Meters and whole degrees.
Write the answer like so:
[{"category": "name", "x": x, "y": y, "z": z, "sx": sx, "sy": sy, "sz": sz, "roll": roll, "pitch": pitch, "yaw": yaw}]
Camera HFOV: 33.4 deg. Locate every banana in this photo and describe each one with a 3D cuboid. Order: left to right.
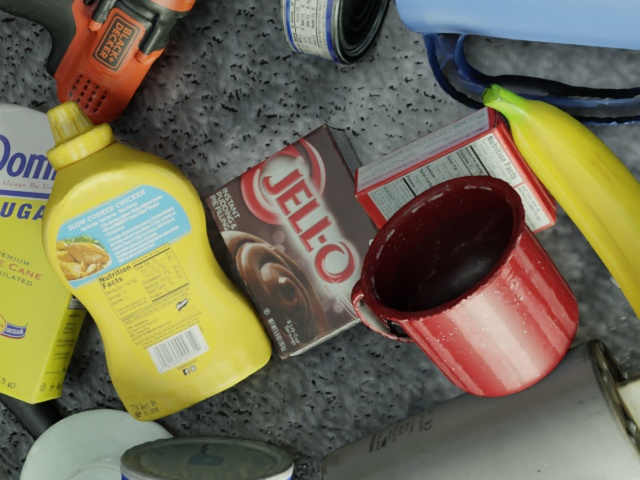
[{"category": "banana", "x": 0.150, "y": 0.002, "z": 0.537, "sx": 0.198, "sy": 0.069, "sz": 0.037, "roll": 55, "pitch": 133, "yaw": 11}]

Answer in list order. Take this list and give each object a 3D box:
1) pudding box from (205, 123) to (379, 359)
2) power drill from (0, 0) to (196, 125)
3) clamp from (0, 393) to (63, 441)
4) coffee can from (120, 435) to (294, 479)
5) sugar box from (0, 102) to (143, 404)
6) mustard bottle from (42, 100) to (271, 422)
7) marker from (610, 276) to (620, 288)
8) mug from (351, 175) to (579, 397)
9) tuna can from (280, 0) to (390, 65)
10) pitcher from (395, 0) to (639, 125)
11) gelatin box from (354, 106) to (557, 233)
[{"category": "pudding box", "x": -0.004, "y": 0.001, "z": 0.635, "sx": 0.090, "sy": 0.039, "sz": 0.113, "roll": -30, "pitch": 82, "yaw": 20}, {"category": "power drill", "x": -0.161, "y": -0.183, "z": 0.638, "sx": 0.187, "sy": 0.057, "sz": 0.185, "roll": 33, "pitch": 117, "yaw": -7}, {"category": "clamp", "x": -0.261, "y": 0.073, "z": 0.743, "sx": 0.165, "sy": 0.036, "sz": 0.210, "roll": -16, "pitch": 87, "yaw": 15}, {"category": "coffee can", "x": -0.069, "y": 0.198, "z": 0.637, "sx": 0.103, "sy": 0.102, "sz": 0.140, "roll": 4, "pitch": 94, "yaw": 22}, {"category": "sugar box", "x": -0.188, "y": 0.007, "z": 0.689, "sx": 0.093, "sy": 0.048, "sz": 0.176, "roll": 18, "pitch": 92, "yaw": 12}, {"category": "mustard bottle", "x": -0.110, "y": 0.006, "z": 0.638, "sx": 0.096, "sy": 0.058, "sz": 0.191, "roll": -26, "pitch": 101, "yaw": 3}, {"category": "marker", "x": 0.194, "y": -0.024, "z": 0.563, "sx": 0.020, "sy": 0.020, "sz": 0.121, "roll": 35, "pitch": 104, "yaw": 17}, {"category": "mug", "x": 0.071, "y": 0.030, "z": 0.558, "sx": 0.117, "sy": 0.093, "sz": 0.081, "roll": -17, "pitch": 130, "yaw": 32}, {"category": "tuna can", "x": 0.012, "y": -0.143, "z": 0.597, "sx": 0.034, "sy": 0.086, "sz": 0.086, "roll": 18, "pitch": 99, "yaw": 19}, {"category": "pitcher", "x": 0.163, "y": -0.142, "z": 0.520, "sx": 0.243, "sy": 0.149, "sz": 0.145, "roll": 13, "pitch": 73, "yaw": 18}, {"category": "gelatin box", "x": 0.075, "y": -0.025, "z": 0.587, "sx": 0.089, "sy": 0.030, "sz": 0.073, "roll": -26, "pitch": 121, "yaw": 22}]
